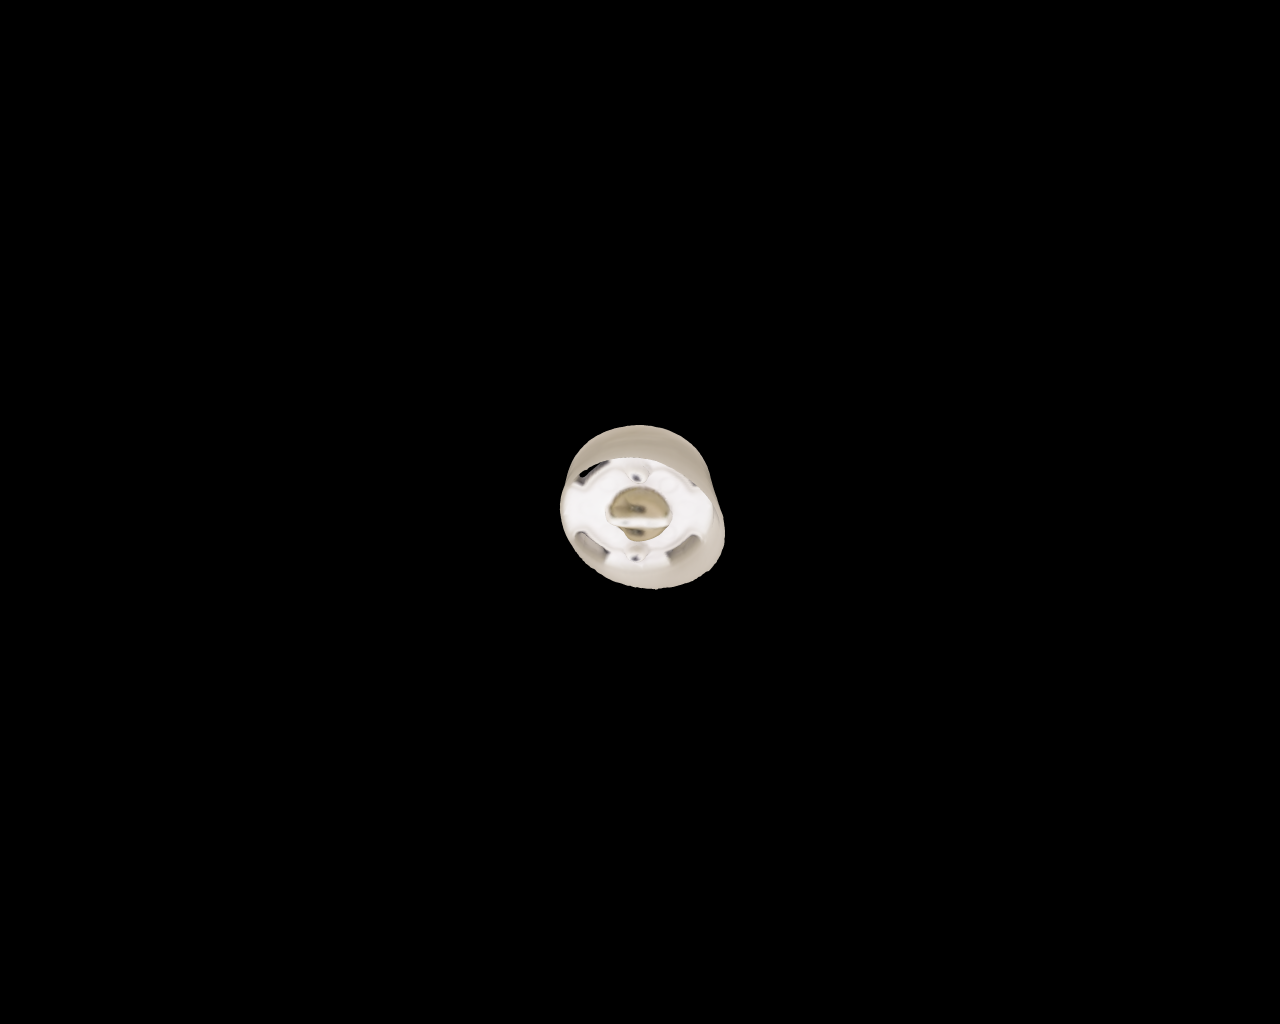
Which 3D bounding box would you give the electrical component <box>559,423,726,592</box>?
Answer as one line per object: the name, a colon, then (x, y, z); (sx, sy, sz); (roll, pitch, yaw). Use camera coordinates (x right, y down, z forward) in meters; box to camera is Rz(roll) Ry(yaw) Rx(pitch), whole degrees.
electrical component: (0.001, -0.003, 0.650); (0.099, 0.099, 0.064); (0, 36, 0)
